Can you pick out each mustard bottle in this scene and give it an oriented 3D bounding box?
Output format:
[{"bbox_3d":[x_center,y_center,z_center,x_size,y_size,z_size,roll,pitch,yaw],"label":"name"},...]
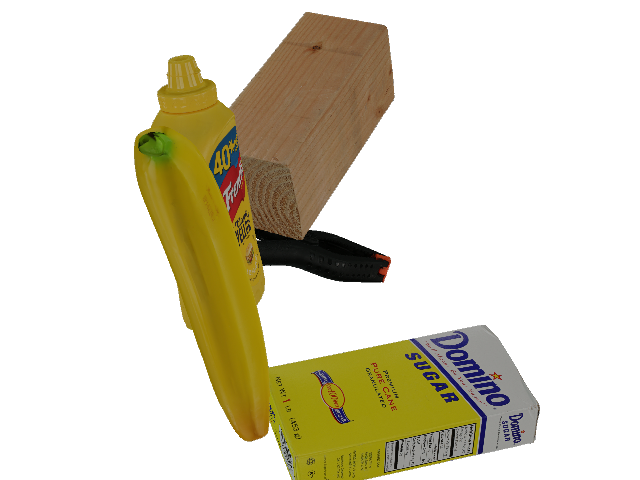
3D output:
[{"bbox_3d":[-0.084,-0.038,0.768,0.058,0.191,0.096,-1,25,16],"label":"mustard bottle"}]

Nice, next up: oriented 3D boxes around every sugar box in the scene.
[{"bbox_3d":[0.055,0.116,0.755,0.176,0.048,0.093,-12,38,-11],"label":"sugar box"}]

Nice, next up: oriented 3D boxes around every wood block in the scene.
[{"bbox_3d":[-0.016,-0.109,0.973,0.091,0.090,0.205,15,50,23],"label":"wood block"}]

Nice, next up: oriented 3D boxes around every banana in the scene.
[{"bbox_3d":[-0.062,0.015,0.551,0.037,0.198,0.069,-9,35,11],"label":"banana"}]

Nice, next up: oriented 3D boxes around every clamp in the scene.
[{"bbox_3d":[-0.024,0.012,1.164,0.210,0.036,0.164,16,19,-6],"label":"clamp"}]
